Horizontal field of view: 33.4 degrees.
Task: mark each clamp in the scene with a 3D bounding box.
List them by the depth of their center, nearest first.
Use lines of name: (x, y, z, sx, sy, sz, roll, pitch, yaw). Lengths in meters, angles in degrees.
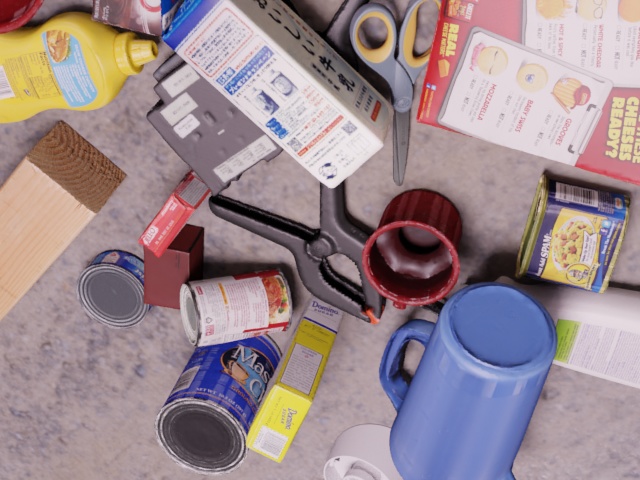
clamp: (-0.014, -0.184, 0.977, 0.120, 0.039, 0.171, 14, 119, 8)
clamp: (-0.007, 0.001, 1.088, 0.165, 0.036, 0.210, -22, 108, 27)

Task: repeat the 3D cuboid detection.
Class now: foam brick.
foam brick: (-0.155, 0.027, 1.136, 0.053, 0.051, 0.078, 11, 123, 7)

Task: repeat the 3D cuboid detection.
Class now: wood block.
wood block: (-0.309, -0.016, 1.130, 0.090, 0.090, 0.206, 41, 122, -12)

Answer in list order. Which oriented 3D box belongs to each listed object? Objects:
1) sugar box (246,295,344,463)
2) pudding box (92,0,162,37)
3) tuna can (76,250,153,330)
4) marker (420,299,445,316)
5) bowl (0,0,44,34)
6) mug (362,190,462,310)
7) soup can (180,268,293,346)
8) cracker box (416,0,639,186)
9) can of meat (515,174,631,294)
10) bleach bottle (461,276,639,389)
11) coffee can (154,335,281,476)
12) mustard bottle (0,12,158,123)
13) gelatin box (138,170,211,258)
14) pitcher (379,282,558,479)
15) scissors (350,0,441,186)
sugar box: (-0.021, 0.133, 1.087, 0.048, 0.176, 0.093, 27, 124, 1)
pudding box: (-0.158, -0.248, 0.978, 0.090, 0.039, 0.114, 15, 123, 6)
tuna can: (-0.224, 0.055, 1.181, 0.086, 0.033, 0.086, 7, 122, 11)
marker: (0.143, 0.080, 1.104, 0.121, 0.020, 0.020, 29, 123, -3)
bowl: (-0.315, -0.277, 0.995, 0.162, 0.055, 0.162, 7, 122, 11)
mug: (0.092, 0.014, 1.041, 0.093, 0.081, 0.117, 13, 122, 7)
soup can: (-0.087, 0.069, 1.105, 0.102, 0.068, 0.068, -9, 124, -20)
cracker box: (0.203, -0.154, 0.900, 0.214, 0.072, 0.164, 17, 121, 13)
can of meat: (0.238, -0.004, 1.006, 0.084, 0.057, 0.102, 13, 123, 5)
bleach bottle: (0.260, 0.082, 1.048, 0.251, 0.068, 0.103, 15, 125, 9)
coffee can: (-0.106, 0.169, 1.154, 0.103, 0.140, 0.103, 7, 121, 11)
mustard bottle: (-0.247, -0.171, 1.037, 0.192, 0.058, 0.096, -5, 120, 18)
gelatin box: (-0.140, -0.034, 1.071, 0.030, 0.089, 0.073, 38, 122, -5)
pitcher: (0.141, 0.143, 1.039, 0.149, 0.145, 0.243, 5, 142, -2)
scissors: (0.059, -0.138, 0.983, 0.096, 0.016, 0.202, 6, 125, -16)
